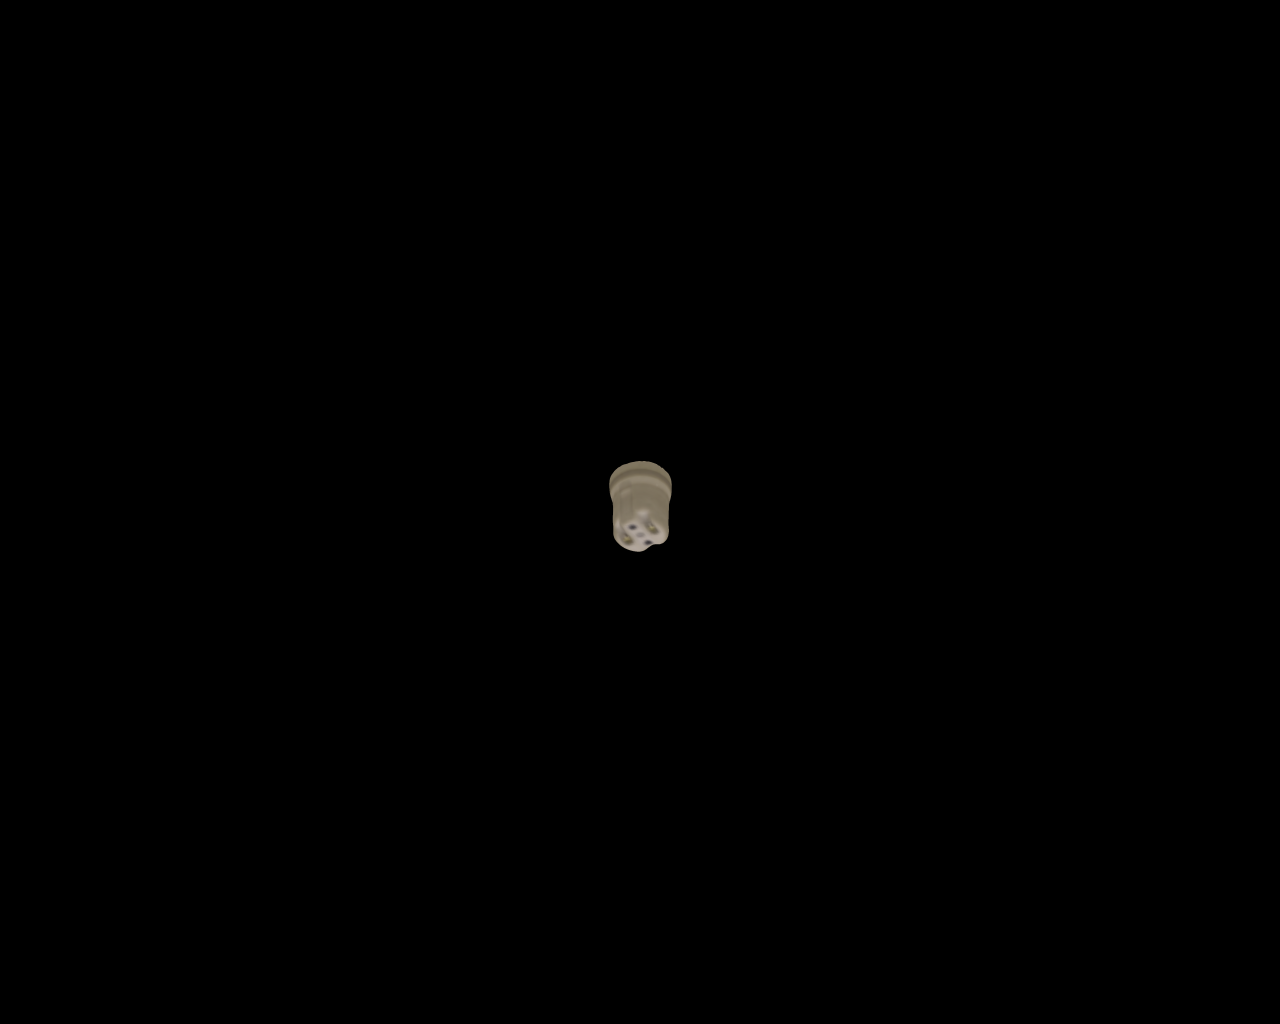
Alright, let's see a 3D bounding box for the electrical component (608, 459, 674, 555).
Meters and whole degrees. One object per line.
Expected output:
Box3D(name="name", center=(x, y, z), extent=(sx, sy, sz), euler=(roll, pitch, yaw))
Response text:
Box3D(name="electrical component", center=(0.001, -0.003, 0.650), extent=(0.040, 0.046, 0.040), euler=(0, -40, 0))
